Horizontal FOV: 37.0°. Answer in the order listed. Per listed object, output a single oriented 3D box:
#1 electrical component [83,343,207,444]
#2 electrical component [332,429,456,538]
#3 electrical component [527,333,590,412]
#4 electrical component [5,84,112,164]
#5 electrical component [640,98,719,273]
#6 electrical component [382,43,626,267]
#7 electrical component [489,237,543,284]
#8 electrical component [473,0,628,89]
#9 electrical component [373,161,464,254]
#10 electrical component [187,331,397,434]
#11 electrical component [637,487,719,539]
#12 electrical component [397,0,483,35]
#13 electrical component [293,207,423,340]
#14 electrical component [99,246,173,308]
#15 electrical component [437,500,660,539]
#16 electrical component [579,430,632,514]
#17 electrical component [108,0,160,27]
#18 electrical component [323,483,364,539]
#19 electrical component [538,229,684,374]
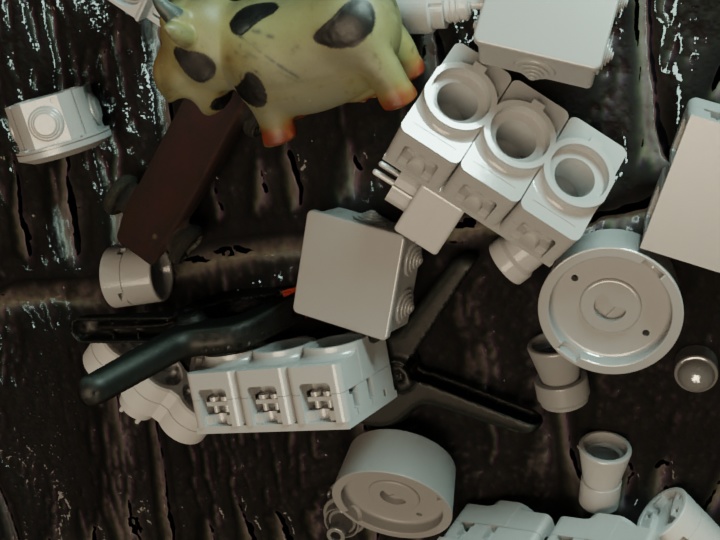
[{"bbox_3d":[-0.202,0.116,1.012,0.138,0.052,0.073,38,119,-3],"label":"electrical component"},{"bbox_3d":[0.034,0.185,0.962,0.108,0.060,0.108,10,139,9],"label":"electrical component"},{"bbox_3d":[0.165,0.083,0.889,0.045,0.045,0.055,-6,113,20],"label":"electrical component"},{"bbox_3d":[-0.253,-0.122,0.901,0.080,0.080,0.051,-10,106,21],"label":"electrical component"},{"bbox_3d":[0.311,-0.045,0.774,0.186,0.060,0.105,18,118,8],"label":"electrical component"},{"bbox_3d":[0.107,-0.086,0.790,0.150,0.089,0.061,33,157,0],"label":"electrical component"},{"bbox_3d":[0.132,-0.017,0.854,0.046,0.040,0.040,-39,99,23],"label":"electrical component"},{"bbox_3d":[0.133,-0.181,0.750,0.100,0.048,0.099,15,82,10],"label":"electrical component"},{"bbox_3d":[0.045,-0.061,0.845,0.077,0.065,0.047,32,119,1],"label":"electrical component"},{"bbox_3d":[-0.058,0.093,0.907,0.150,0.089,0.061,-6,98,29],"label":"electrical component"},{"bbox_3d":[0.273,0.221,0.916,0.047,0.055,0.055,42,119,-9],"label":"electrical component"},{"bbox_3d":[0.053,-0.195,0.794,0.078,0.040,0.040,2,115,16],"label":"electrical component"},{"bbox_3d":[0.000,0.000,0.881,0.100,0.048,0.099,16,107,24],"label":"electrical component"},{"bbox_3d":[-0.198,0.005,0.958,0.047,0.055,0.055,-4,113,15],"label":"electrical component"},{"bbox_3d":[0.174,0.267,0.935,0.186,0.060,0.105,-1,119,39],"label":"electrical component"},{"bbox_3d":[0.208,0.176,0.922,0.044,0.044,0.065,7,121,14],"label":"electrical component"},{"bbox_3d":[-0.149,-0.257,0.813,0.079,0.063,0.121,34,119,0],"label":"electrical component"},{"bbox_3d":[-0.014,0.229,1.002,0.048,0.062,0.048,7,116,14],"label":"electrical component"},{"bbox_3d":[0.197,0.020,0.839,0.108,0.060,0.108,7,116,14],"label":"electrical component"}]
